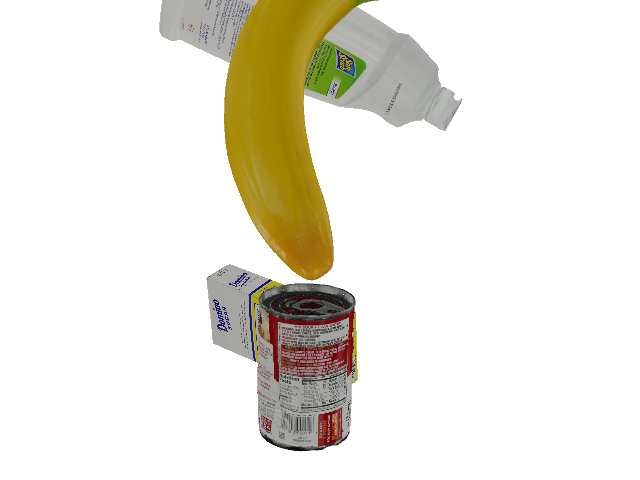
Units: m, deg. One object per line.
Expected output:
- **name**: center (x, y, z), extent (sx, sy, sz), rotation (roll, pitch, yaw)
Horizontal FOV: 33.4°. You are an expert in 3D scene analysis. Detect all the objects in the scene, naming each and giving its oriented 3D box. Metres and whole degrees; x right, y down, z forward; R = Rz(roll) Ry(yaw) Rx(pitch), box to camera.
- **banana**: center (-0.012, -0.071, 0.507), extent (0.069, 0.197, 0.037), rotation (10, -34, 5)
- **soup can**: center (-0.010, 0.089, 0.756), extent (0.068, 0.102, 0.068), rotation (1, 16, 0)
- **sugar box**: center (-0.042, 0.095, 1.159), extent (0.176, 0.093, 0.048), rotation (22, 38, 34)
- **bleach bottle**: center (-0.005, -0.155, 0.864), extent (0.251, 0.068, 0.103), rotation (29, -35, 4)
